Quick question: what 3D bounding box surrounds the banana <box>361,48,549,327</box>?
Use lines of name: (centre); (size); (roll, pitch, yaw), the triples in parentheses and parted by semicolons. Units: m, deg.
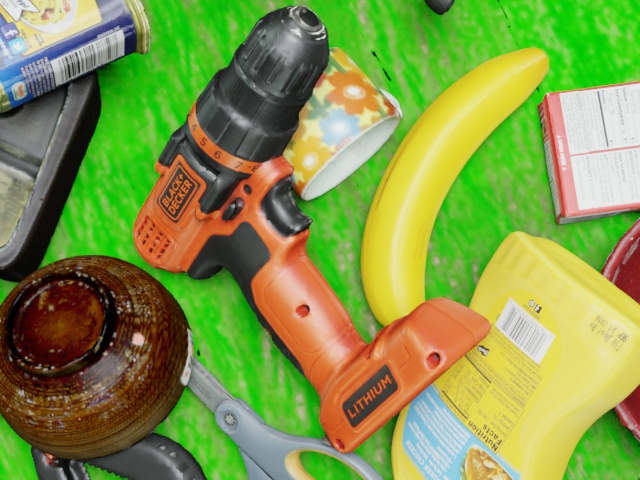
banana: (0.068, -0.028, 0.609); (0.069, 0.037, 0.198); (22, 85, -18)

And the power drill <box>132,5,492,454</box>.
power drill: (-0.004, 0.001, 0.541); (0.188, 0.185, 0.057); (49, 44, 12)

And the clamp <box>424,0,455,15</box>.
clamp: (0.095, -0.208, 0.620); (0.120, 0.039, 0.171); (-3, 74, -32)

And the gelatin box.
gelatin box: (0.175, -0.051, 0.610); (0.089, 0.030, 0.073); (-7, 81, 0)

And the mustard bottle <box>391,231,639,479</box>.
mustard bottle: (0.089, 0.098, 0.557); (0.096, 0.058, 0.192); (45, 113, 40)

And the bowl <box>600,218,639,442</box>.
bowl: (0.223, 0.052, 0.582); (0.162, 0.055, 0.162); (0, 82, 1)

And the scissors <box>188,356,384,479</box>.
scissors: (-0.048, 0.119, 0.595); (0.202, 0.016, 0.096); (28, 111, 22)

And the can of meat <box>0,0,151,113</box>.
can of meat: (-0.147, -0.126, 0.542); (0.083, 0.057, 0.102); (-29, 82, -16)

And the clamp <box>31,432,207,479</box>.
clamp: (-0.068, 0.164, 0.570); (0.165, 0.036, 0.210); (-46, 76, 11)
